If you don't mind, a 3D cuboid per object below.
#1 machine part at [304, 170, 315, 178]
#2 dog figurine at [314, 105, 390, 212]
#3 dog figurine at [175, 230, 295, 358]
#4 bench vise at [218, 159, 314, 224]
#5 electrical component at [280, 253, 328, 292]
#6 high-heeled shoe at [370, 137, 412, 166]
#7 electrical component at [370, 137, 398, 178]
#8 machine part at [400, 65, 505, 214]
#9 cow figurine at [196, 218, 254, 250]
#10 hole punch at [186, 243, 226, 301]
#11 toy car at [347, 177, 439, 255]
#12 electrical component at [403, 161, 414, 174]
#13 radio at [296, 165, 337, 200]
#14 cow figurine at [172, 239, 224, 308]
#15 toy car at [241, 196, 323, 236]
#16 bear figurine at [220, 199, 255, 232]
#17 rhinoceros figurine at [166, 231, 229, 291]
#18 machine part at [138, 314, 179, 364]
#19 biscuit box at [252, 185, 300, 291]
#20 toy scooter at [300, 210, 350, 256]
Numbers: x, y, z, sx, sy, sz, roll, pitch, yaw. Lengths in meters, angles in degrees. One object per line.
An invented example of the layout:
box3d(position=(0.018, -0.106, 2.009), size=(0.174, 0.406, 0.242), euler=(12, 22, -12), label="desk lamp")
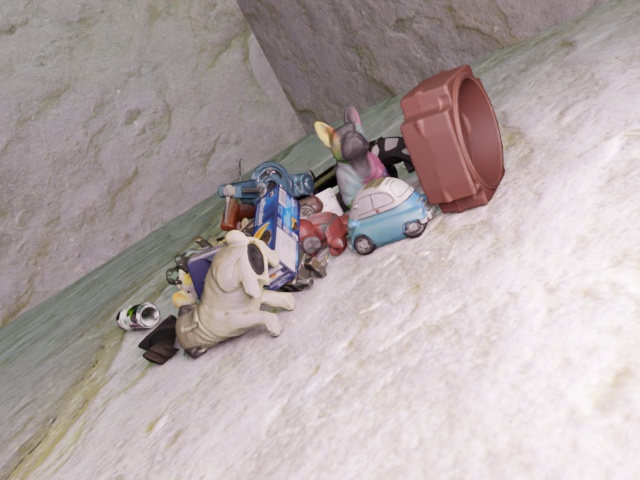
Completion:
box3d(position=(-0.085, -0.136, 1.580), size=(0.243, 0.079, 0.079), euler=(-26, 15, 8), label="machine part")
box3d(position=(0.066, -0.151, 1.071), size=(0.108, 0.219, 0.192), euler=(-26, 15, -2), label="dog figurine")
box3d(position=(-0.157, 0.082, 0.803), size=(0.191, 0.172, 0.121), euler=(-15, 7, 20), label="dog figurine")
box3d(position=(-0.143, -0.112, 1.191), size=(0.224, 0.128, 0.240), euler=(8, 12, 33), label="bench vise")
box3d(position=(-0.031, 0.054, 0.906), size=(0.102, 0.045, 0.078), euler=(-16, 47, 47), label="electrical component")
box3d(position=(0.186, -0.144, 1.068), size=(0.086, 0.145, 0.249), euler=(2, -17, -36), label="high-heeled shoe")
box3d(position=(0.104, -0.164, 1.247), size=(0.134, 0.114, 0.058), euler=(-13, 17, 46), label="electrical component")
box3d(position=(0.217, -0.160, 0.847), size=(0.087, 0.201, 0.201), euler=(-13, 20, 37), label="machine part")
box3d(position=(-0.214, 0.016, 1.301), size=(0.195, 0.085, 0.127), euler=(-15, 26, 46), label="cow figurine")
box3d(position=(-0.154, 0.070, 0.919), size=(0.116, 0.142, 0.092), euler=(-24, 35, -16), label="hole punch")
box3d(position=(0.105, -0.049, 0.880), size=(0.162, 0.102, 0.109), euler=(-19, 18, 39), label="toy car")
box3d(position=(0.236, -0.183, 1.151), size=(0.119, 0.074, 0.048), euler=(-29, 15, 9), label="electrical component")
box3d(position=(0.020, -0.124, 1.347), size=(0.229, 0.073, 0.131), euler=(-41, 18, -34), label="radio")
box3d(position=(-0.227, 0.067, 1.074), size=(0.068, 0.098, 0.167), euler=(22, 34, 18), label="cow figurine")
box3d(position=(-0.088, -0.038, 1.092), size=(0.202, 0.053, 0.089), euler=(-22, 16, 14), label="toy car")
box3d(position=(-0.160, -0.071, 1.481), size=(0.196, 0.132, 0.120), euler=(3, -17, 8), label="bear figurine")
box3d(position=(-0.253, 0.051, 1.203), size=(0.190, 0.111, 0.073), euler=(-16, 43, -1), label="rhinoceros figurine")
box3d(position=(-0.279, 0.176, 0.939), size=(0.084, 0.039, 0.139), euler=(-39, 17, -8), label="machine part")
box3d(position=(-0.077, -0.009, 0.930), size=(0.063, 0.059, 0.203), euler=(-35, 32, 25), label="biscuit box")
box3d(position=(-0.002, -0.003, 0.976), size=(0.184, 0.075, 0.135), euler=(-17, 18, 12), label="toy scooter")
